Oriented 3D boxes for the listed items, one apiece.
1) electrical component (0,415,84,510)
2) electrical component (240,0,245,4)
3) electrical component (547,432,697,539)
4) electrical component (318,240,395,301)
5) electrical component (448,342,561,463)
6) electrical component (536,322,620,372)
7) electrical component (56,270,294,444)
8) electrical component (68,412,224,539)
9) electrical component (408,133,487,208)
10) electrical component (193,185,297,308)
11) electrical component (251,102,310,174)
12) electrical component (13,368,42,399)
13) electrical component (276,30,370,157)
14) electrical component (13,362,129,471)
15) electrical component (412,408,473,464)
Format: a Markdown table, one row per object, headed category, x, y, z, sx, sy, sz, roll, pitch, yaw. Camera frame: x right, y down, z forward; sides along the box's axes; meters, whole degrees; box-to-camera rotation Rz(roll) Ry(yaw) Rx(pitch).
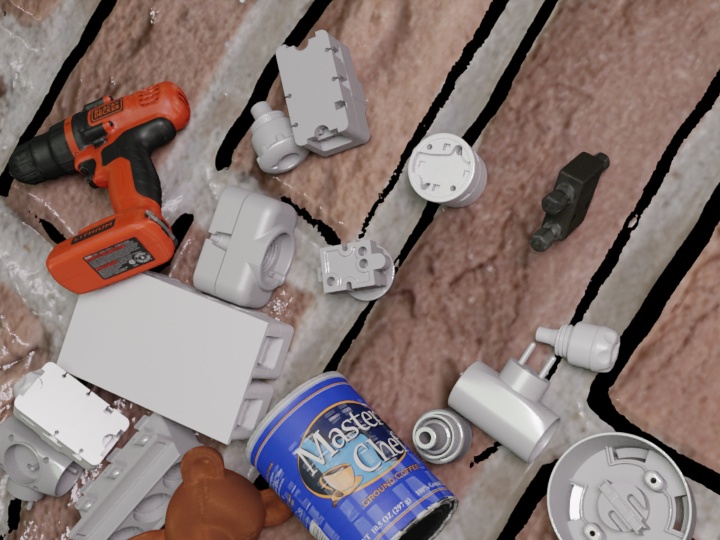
| category | x | y | z | sx | sy | sz | roll | pitch | yaw |
| --- | --- | --- | --- | --- | --- | --- | --- | --- | --- |
| electrical component | -0.304 | 0.186 | 0.994 | 0.077 | 0.044 | 0.079 | 29 | 110 | 13 |
| electrical component | -0.096 | -0.274 | 0.957 | 0.138 | 0.052 | 0.073 | -3 | 83 | 23 |
| electrical component | 0.191 | 0.171 | 0.777 | 0.099 | 0.064 | 0.099 | -10 | 69 | 26 |
| electrical component | 0.000 | 0.000 | 0.884 | 0.066 | 0.055 | 0.048 | -10 | 80 | 21 |
| electrical component | 0.121 | 0.094 | 0.829 | 0.077 | 0.043 | 0.079 | 35 | 98 | 22 |
| electrical component | 0.165 | 0.056 | 0.821 | 0.061 | 0.035 | 0.035 | 14 | 89 | 26 |
| electrical component | -0.161 | 0.067 | 0.941 | 0.186 | 0.060 | 0.105 | 19 | 92 | 23 |
| electrical component | -0.190 | 0.186 | 0.937 | 0.121 | 0.079 | 0.063 | -49 | 47 | 11 |
| electrical component | 0.073 | -0.078 | 0.867 | 0.055 | 0.047 | 0.055 | -3 | 83 | 22 |
| electrical component | -0.095 | -0.018 | 0.927 | 0.059 | 0.054 | 0.095 | 20 | 92 | 23 |
| electrical component | -0.075 | -0.118 | 0.936 | 0.048 | 0.048 | 0.062 | -35 | 66 | 15 |
| electrical component | -0.290 | 0.125 | 0.998 | 0.043 | 0.043 | 0.062 | -42 | 72 | 13 |
| electrical component | -0.029 | -0.148 | 0.913 | 0.050 | 0.056 | 0.089 | -17 | 78 | 20 |
| electrical component | -0.256 | 0.131 | 0.951 | 0.089 | 0.056 | 0.050 | 38 | 65 | -4 |
| electrical component | 0.061 | 0.130 | 0.840 | 0.043 | 0.062 | 0.043 | -3 | 83 | 22 |
